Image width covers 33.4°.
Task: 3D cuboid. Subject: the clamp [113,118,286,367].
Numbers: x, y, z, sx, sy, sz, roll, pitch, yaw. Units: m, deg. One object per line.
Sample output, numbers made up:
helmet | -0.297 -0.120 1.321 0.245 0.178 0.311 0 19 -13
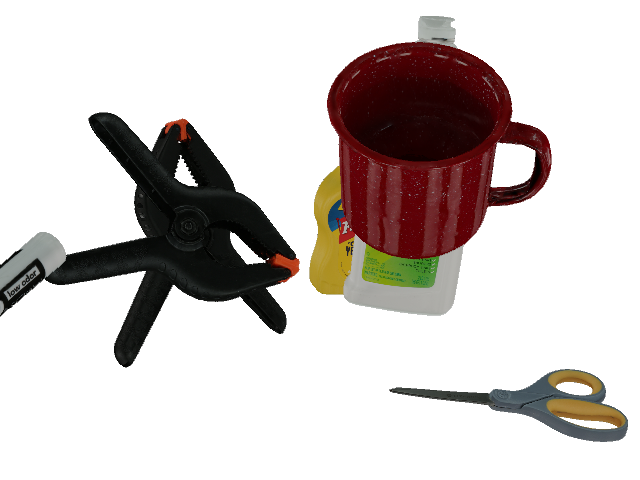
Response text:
clamp | -0.104 0.000 0.936 0.164 0.210 0.036 -1 1 -33

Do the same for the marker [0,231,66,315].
marker | -0.162 0.037 0.482 0.020 0.020 0.121 0 34 39

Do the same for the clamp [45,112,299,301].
clamp | -0.096 -0.017 0.719 0.171 0.120 0.039 12 -9 -18

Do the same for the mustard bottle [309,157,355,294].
mustard bottle | 0.039 -0.030 1.283 0.096 0.192 0.058 -7 29 -20

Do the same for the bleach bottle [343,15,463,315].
bleach bottle | 0.080 -0.065 0.917 0.103 0.251 0.068 8 18 13

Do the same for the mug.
mug | 0.063 -0.044 0.567 0.117 0.093 0.081 4 -39 6

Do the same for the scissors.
scissors | 0.167 0.131 0.935 0.202 0.016 0.096 13 29 10
